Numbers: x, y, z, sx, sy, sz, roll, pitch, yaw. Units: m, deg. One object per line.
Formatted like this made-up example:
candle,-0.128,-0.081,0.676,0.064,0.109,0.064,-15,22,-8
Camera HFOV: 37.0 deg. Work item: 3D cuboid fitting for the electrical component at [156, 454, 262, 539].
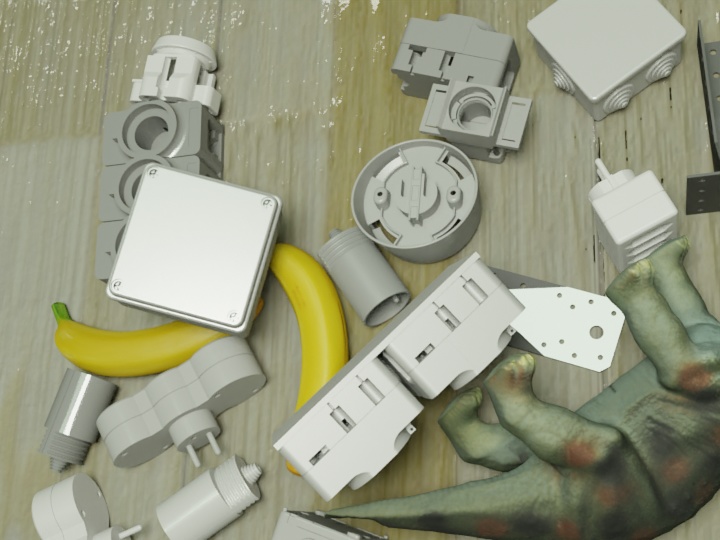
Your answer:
electrical component,-0.110,0.175,0.824,0.081,0.043,0.043,-36,67,3

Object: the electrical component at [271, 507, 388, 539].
electrical component,-0.028,0.208,0.761,0.062,0.096,0.061,16,82,20

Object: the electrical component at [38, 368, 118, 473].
electrical component,-0.233,0.125,0.876,0.043,0.043,0.081,15,78,20

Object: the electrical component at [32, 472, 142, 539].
electrical component,-0.198,0.221,0.830,0.074,0.052,0.138,-25,68,7

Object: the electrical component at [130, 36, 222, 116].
electrical component,-0.157,-0.168,0.939,0.078,0.058,0.057,6,78,19

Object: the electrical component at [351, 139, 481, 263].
electrical component,0.046,-0.054,0.839,0.099,0.064,0.099,-5,72,15

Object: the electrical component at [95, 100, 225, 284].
electrical component,-0.168,-0.061,0.906,0.089,0.061,0.150,-6,72,15

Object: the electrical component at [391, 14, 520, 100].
electrical component,0.080,-0.169,0.874,0.089,0.050,0.055,15,78,20

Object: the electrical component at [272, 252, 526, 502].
electrical component,0.026,0.077,0.762,0.186,0.105,0.060,-43,90,-7

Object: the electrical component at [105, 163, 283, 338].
electrical component,-0.124,-0.014,0.822,0.109,0.056,0.108,15,79,2

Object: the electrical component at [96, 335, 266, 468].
electrical component,-0.134,0.118,0.844,0.138,0.052,0.073,-32,67,4

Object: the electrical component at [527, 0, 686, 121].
electrical component,0.194,-0.178,0.844,0.100,0.048,0.099,-36,67,3

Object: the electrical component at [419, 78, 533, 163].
electrical component,0.093,-0.115,0.845,0.081,0.064,0.042,13,78,20

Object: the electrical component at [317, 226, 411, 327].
electrical component,0.000,0.000,0.847,0.043,0.043,0.081,-36,67,3

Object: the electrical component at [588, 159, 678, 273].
electrical component,0.192,-0.047,0.784,0.047,0.083,0.075,-29,67,6
